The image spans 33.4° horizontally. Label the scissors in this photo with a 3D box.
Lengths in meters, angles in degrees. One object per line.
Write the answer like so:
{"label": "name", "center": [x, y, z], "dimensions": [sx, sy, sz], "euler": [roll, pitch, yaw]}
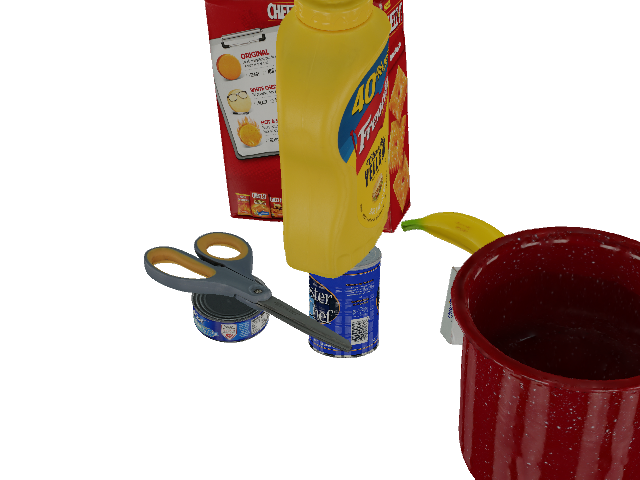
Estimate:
{"label": "scissors", "center": [-0.045, 0.034, 0.836], "dimensions": [0.202, 0.016, 0.096], "euler": [17, 31, 24]}

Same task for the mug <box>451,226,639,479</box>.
{"label": "mug", "center": [0.107, 0.055, 0.411], "dimensions": [0.117, 0.081, 0.093], "euler": [8, 38, 14]}

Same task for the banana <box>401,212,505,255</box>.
{"label": "banana", "center": [0.166, 0.015, 1.101], "dimensions": [0.069, 0.037, 0.198], "euler": [-35, 39, -13]}

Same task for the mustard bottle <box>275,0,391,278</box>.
{"label": "mustard bottle", "center": [0.008, -0.075, 0.595], "dimensions": [0.058, 0.192, 0.096], "euler": [16, 48, 18]}

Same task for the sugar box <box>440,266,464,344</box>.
{"label": "sugar box", "center": [0.245, 0.087, 1.339], "dimensions": [0.176, 0.093, 0.048], "euler": [3, 19, -14]}

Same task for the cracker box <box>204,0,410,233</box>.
{"label": "cracker box", "center": [-0.006, -0.121, 0.966], "dimensions": [0.164, 0.214, 0.072], "euler": [6, 29, 20]}

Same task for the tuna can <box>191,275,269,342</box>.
{"label": "tuna can", "center": [-0.099, 0.073, 1.180], "dimensions": [0.086, 0.034, 0.086], "euler": [0, 37, 0]}

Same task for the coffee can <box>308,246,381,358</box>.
{"label": "coffee can", "center": [0.034, 0.081, 1.514], "dimensions": [0.103, 0.140, 0.103], "euler": [0, 21, 0]}
